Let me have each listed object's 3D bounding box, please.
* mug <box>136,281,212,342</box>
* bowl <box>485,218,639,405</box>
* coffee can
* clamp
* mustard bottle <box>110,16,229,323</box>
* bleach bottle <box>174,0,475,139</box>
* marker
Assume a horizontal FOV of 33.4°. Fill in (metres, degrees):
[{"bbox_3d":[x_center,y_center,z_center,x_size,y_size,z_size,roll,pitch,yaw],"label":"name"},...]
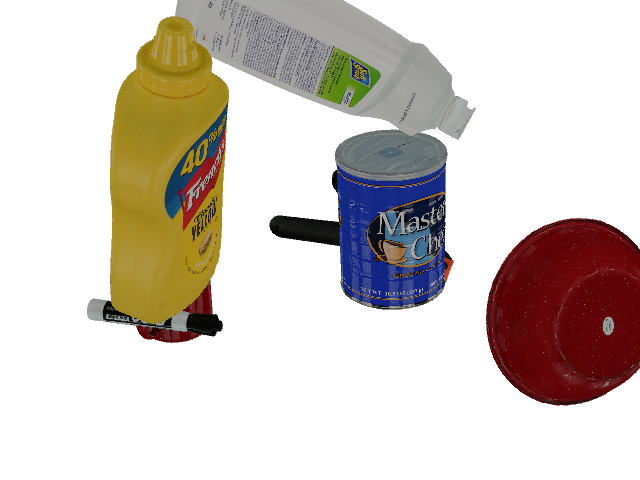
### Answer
[{"bbox_3d":[-0.168,0.066,1.183,0.093,0.081,0.117,11,33,19],"label":"mug"},{"bbox_3d":[0.221,0.064,0.878,0.162,0.162,0.055,0,7,-17],"label":"bowl"},{"bbox_3d":[0.067,-0.021,1.007,0.103,0.140,0.103,-2,28,1],"label":"coffee can"},{"bbox_3d":[0.054,-0.005,1.257,0.210,0.036,0.164,32,39,23],"label":"clamp"},{"bbox_3d":[-0.088,-0.046,0.628,0.058,0.192,0.096,21,45,13],"label":"mustard bottle"},{"bbox_3d":[0.006,-0.149,0.867,0.251,0.068,0.103,29,-34,4],"label":"bleach bottle"},{"bbox_3d":[-0.141,0.066,0.909,0.121,0.020,0.020,6,2,16],"label":"marker"}]
